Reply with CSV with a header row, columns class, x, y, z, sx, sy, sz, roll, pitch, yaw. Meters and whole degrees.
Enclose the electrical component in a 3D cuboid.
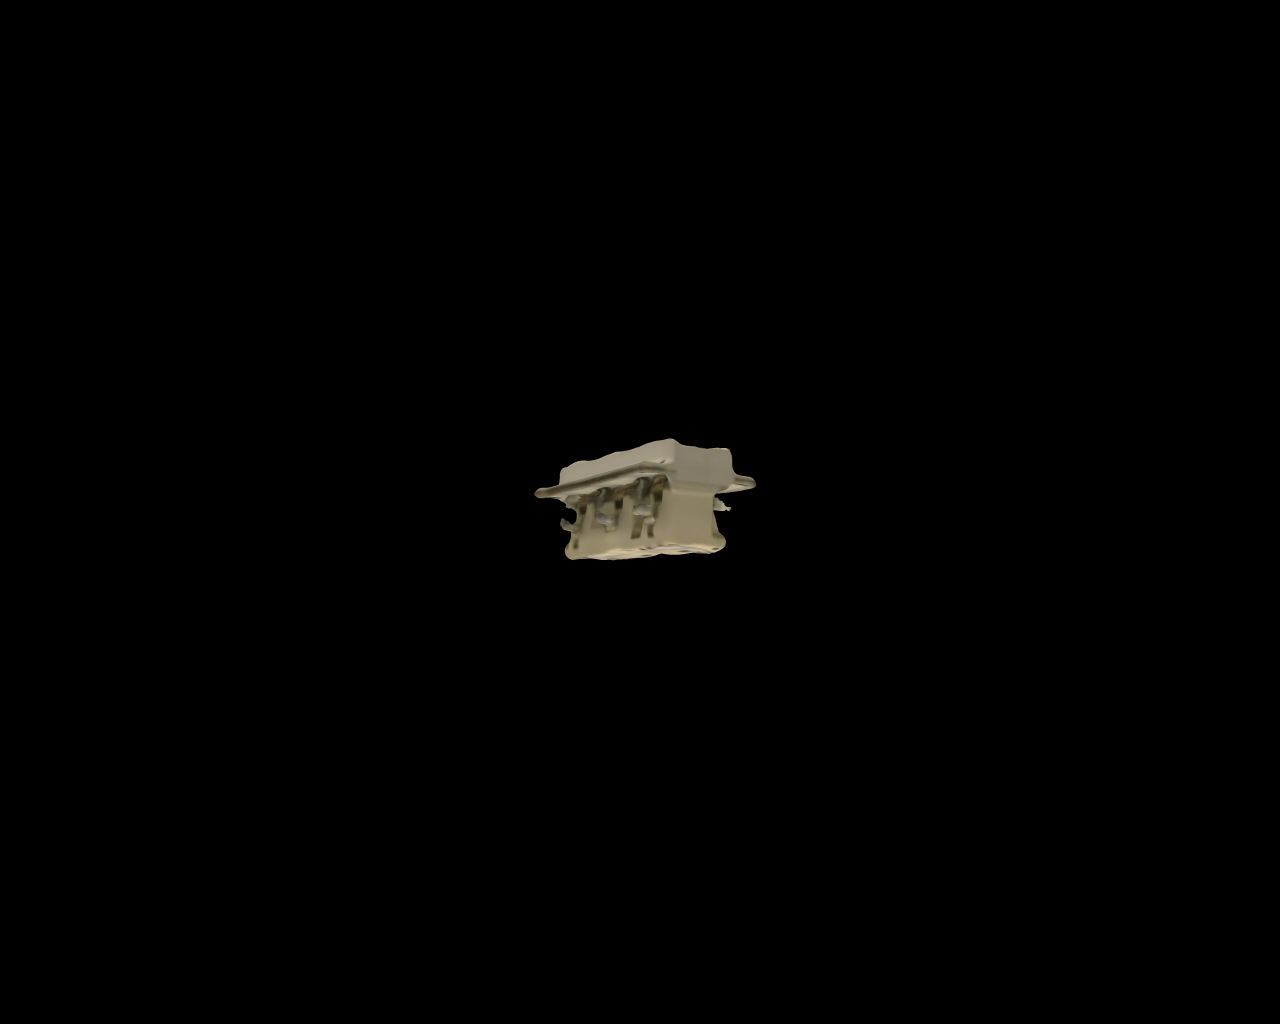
class,x,y,z,sx,sy,sz,roll,pitch,yaw
electrical component,0.001,-0.003,0.650,0.079,0.063,0.121,5,-8,-35
